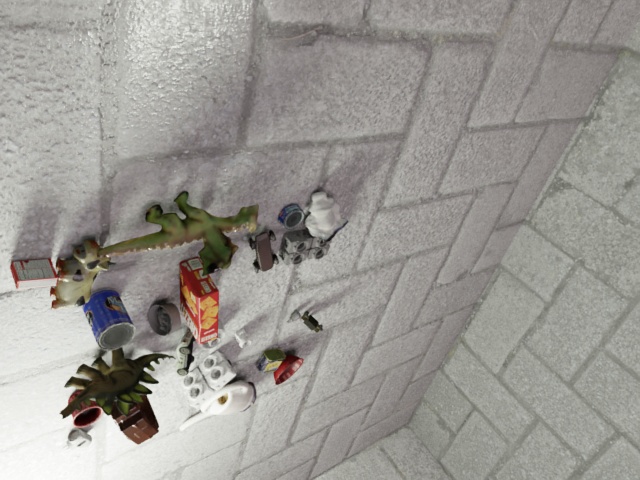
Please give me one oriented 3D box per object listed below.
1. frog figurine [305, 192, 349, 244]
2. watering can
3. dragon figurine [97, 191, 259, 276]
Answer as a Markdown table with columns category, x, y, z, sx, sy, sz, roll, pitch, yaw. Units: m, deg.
| category | x | y | z | sx | sy | sz | roll | pitch | yaw |
| --- | --- | --- | --- | --- | --- | --- | --- | --- | --- |
| frog figurine | 0.005 | -0.088 | 1.751 | 0.137 | 0.124 | 0.158 | -34 | 108 | 1 |
| watering can | -0.399 | 0.669 | 2.096 | 0.343 | 0.106 | 0.223 | -42 | 148 | 21 |
| dragon figurine | -0.332 | 0.002 | 1.337 | 0.416 | 0.245 | 0.119 | -36 | 146 | -33 |
